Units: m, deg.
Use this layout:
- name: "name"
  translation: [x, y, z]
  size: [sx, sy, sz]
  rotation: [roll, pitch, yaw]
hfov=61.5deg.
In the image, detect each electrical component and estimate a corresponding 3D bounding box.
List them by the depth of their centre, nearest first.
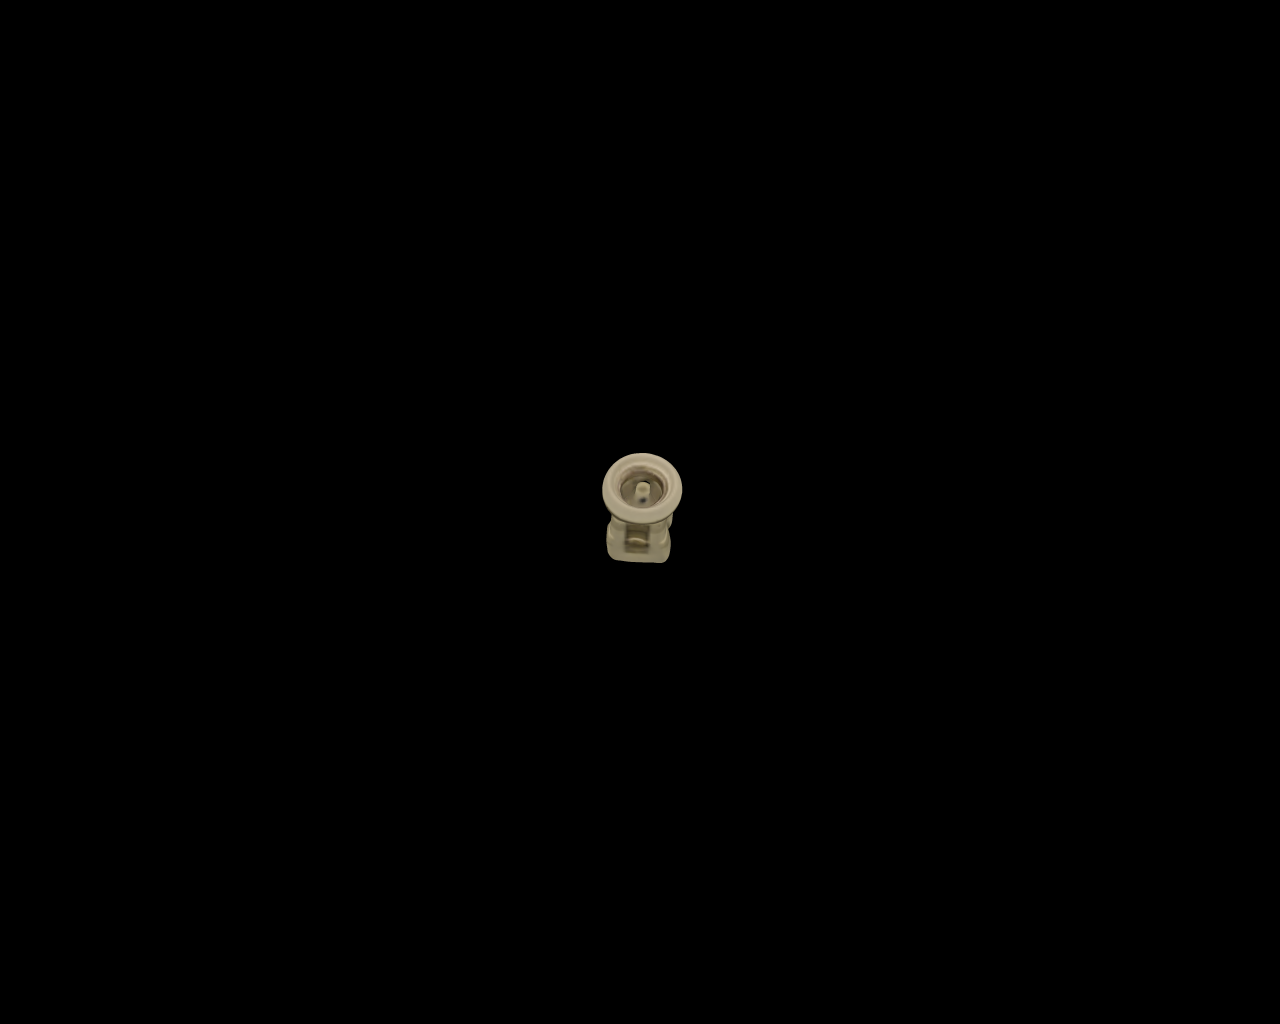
- name: "electrical component"
  translation: [0.001, -0.003, 0.650]
  size: [0.048, 0.066, 0.055]
  rotation: [3, -36, 2]
